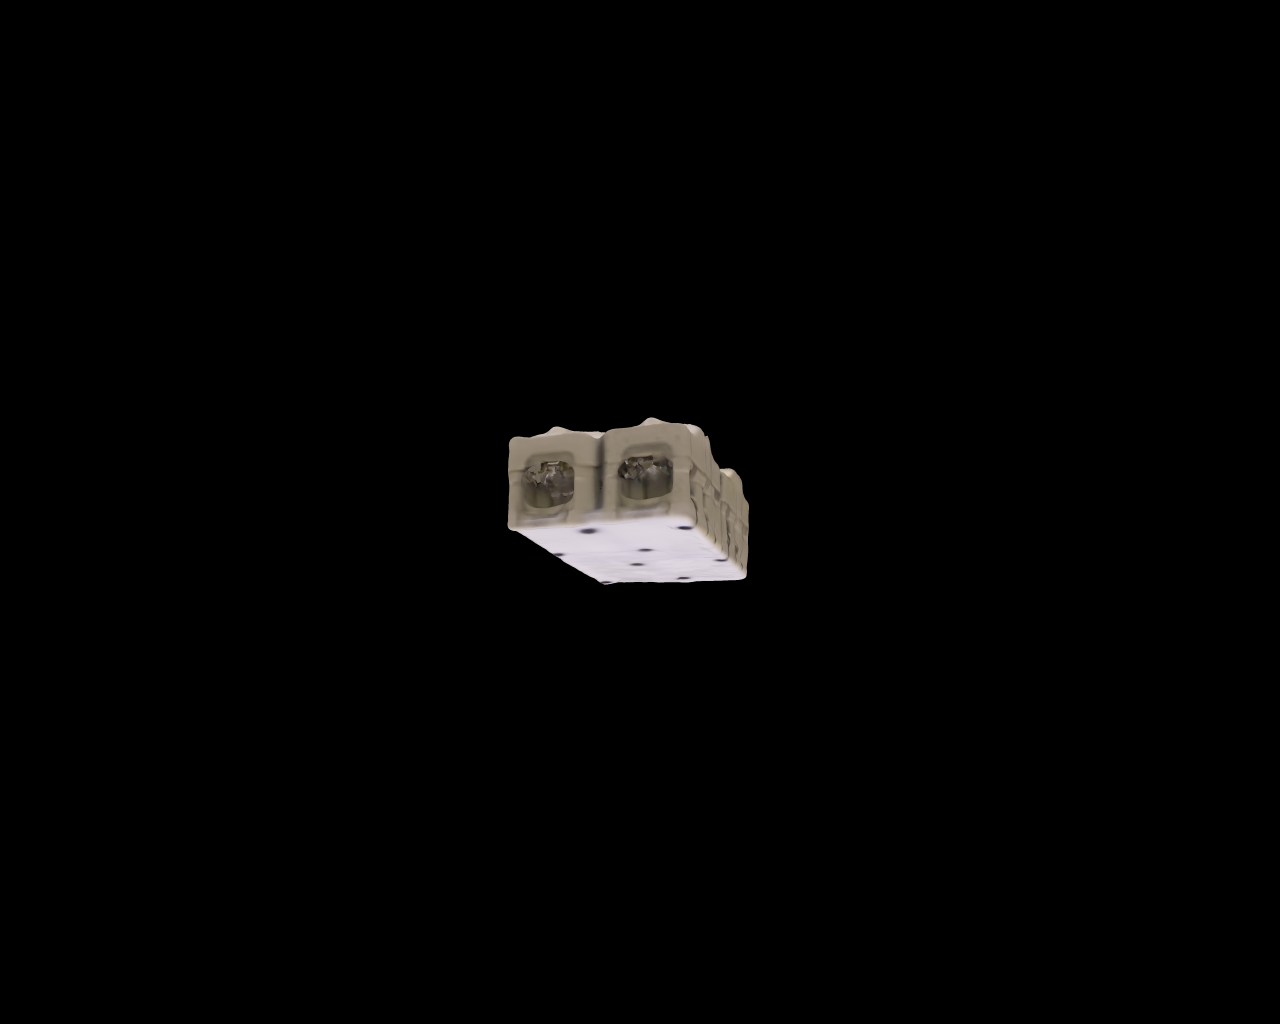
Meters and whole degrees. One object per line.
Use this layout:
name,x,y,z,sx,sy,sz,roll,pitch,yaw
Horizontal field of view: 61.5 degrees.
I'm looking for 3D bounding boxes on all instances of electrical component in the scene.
electrical component,0.001,-0.003,0.650,0.105,0.060,0.186,-4,-14,15
